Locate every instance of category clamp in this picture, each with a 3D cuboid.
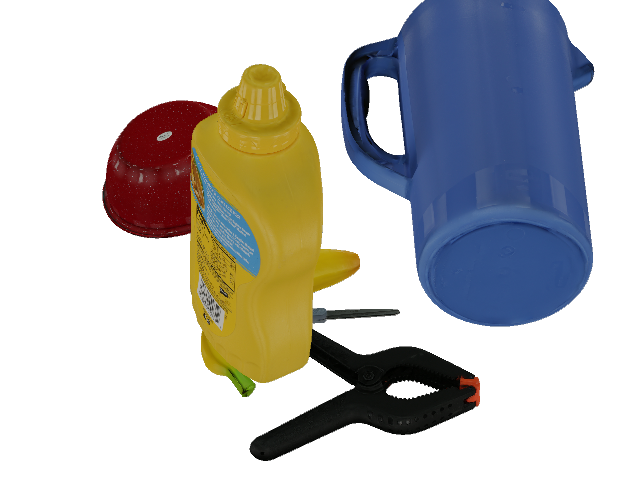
[{"bbox_3d":[0.039,0.144,0.985,0.210,0.036,0.164,5,44,14],"label":"clamp"}]

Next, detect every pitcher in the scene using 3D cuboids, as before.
[{"bbox_3d":[0.107,-0.063,0.736,0.149,0.242,0.144,-31,-55,29],"label":"pitcher"}]

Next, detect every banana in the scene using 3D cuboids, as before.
[{"bbox_3d":[-0.038,0.051,0.820,0.070,0.037,0.197,32,40,9],"label":"banana"}]

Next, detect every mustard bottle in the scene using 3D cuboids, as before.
[{"bbox_3d":[-0.036,-0.014,0.572,0.058,0.096,0.192,-20,-37,-22],"label":"mustard bottle"}]

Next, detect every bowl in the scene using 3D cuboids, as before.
[{"bbox_3d":[-0.135,-0.079,0.983,0.162,0.162,0.055,0,-41,19],"label":"bowl"}]

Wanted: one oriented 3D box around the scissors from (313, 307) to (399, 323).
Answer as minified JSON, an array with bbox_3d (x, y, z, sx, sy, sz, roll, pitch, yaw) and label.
[{"bbox_3d":[-0.011,0.091,1.186,0.202,0.016,0.096,4,21,1],"label":"scissors"}]
